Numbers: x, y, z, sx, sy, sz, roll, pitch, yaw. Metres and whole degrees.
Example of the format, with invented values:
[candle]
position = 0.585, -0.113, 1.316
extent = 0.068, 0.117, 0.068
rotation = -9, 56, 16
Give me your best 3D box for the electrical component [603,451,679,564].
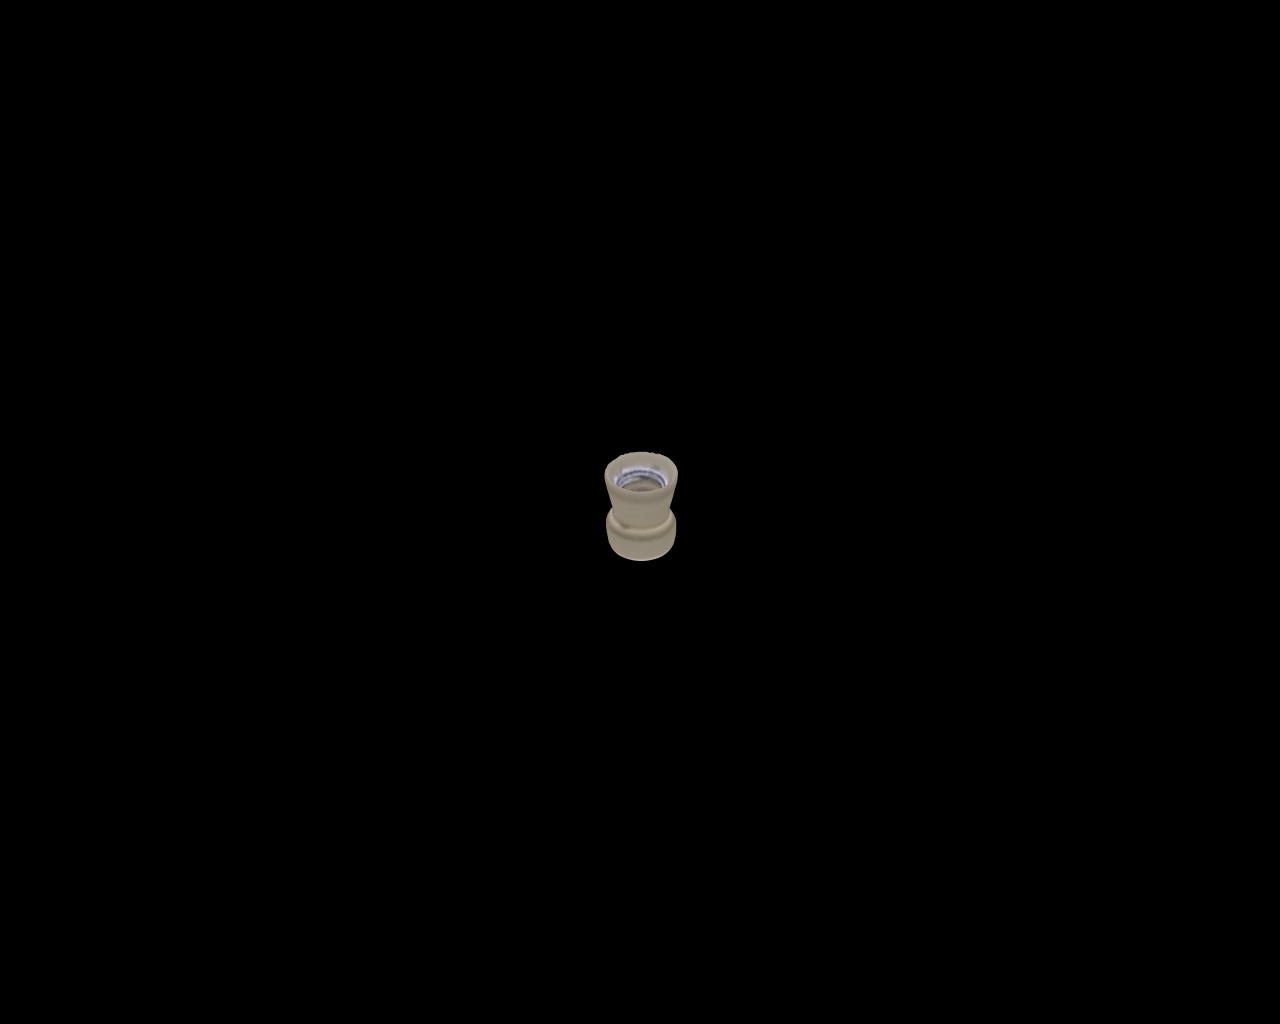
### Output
[electrical component]
position = 0.001, -0.003, 0.650
extent = 0.045, 0.055, 0.045
rotation = 0, 37, 0
